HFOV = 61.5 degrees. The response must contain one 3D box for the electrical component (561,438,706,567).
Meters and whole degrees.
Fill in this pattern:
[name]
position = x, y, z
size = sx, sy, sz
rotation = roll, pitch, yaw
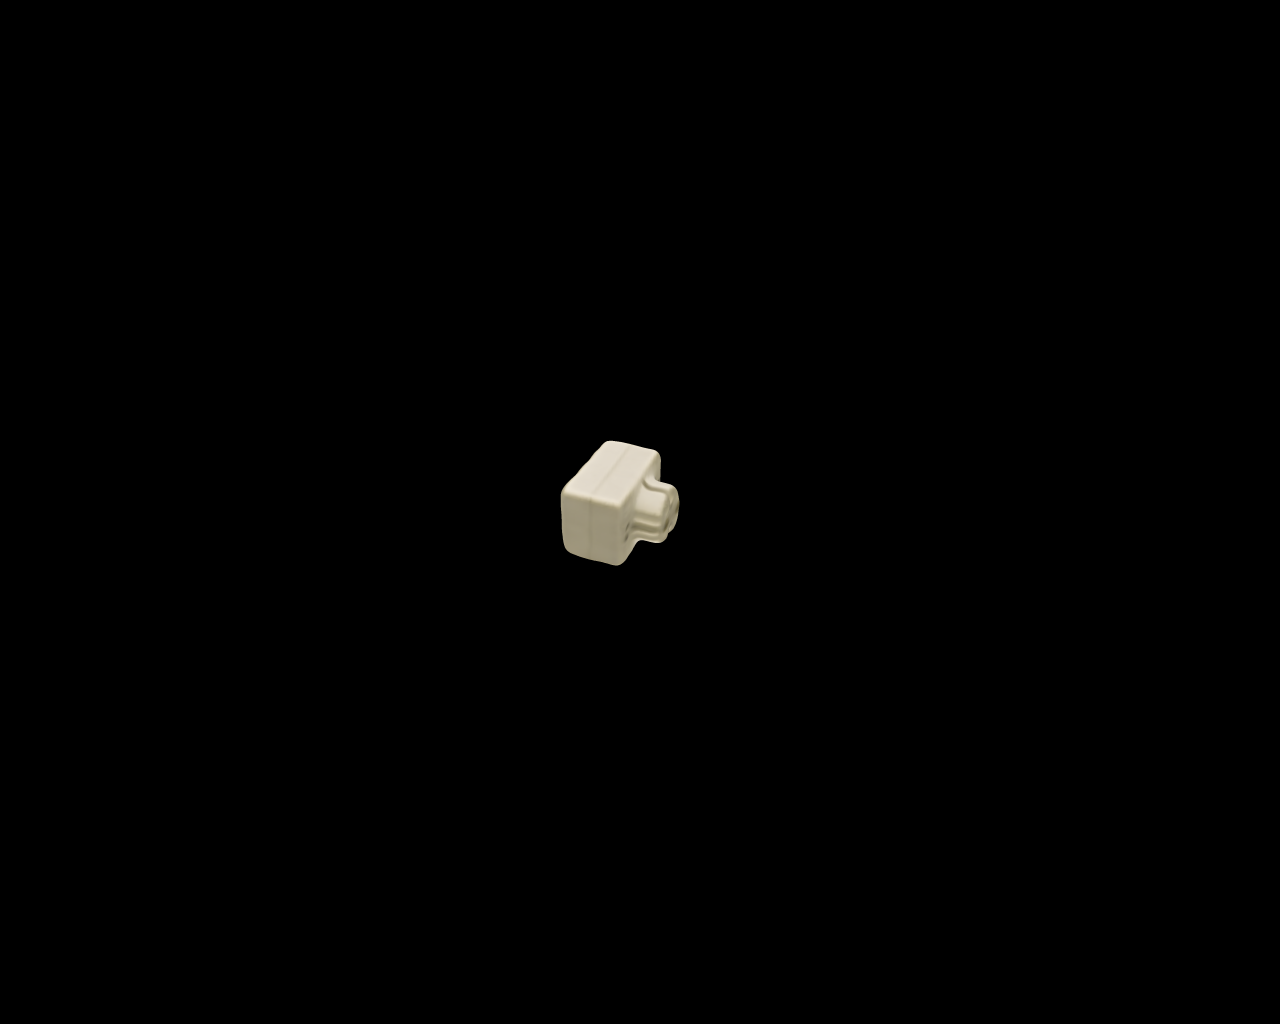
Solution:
[electrical component]
position = 0.001, -0.003, 0.650
size = 0.077, 0.047, 0.066
rotation = 13, 38, 18
